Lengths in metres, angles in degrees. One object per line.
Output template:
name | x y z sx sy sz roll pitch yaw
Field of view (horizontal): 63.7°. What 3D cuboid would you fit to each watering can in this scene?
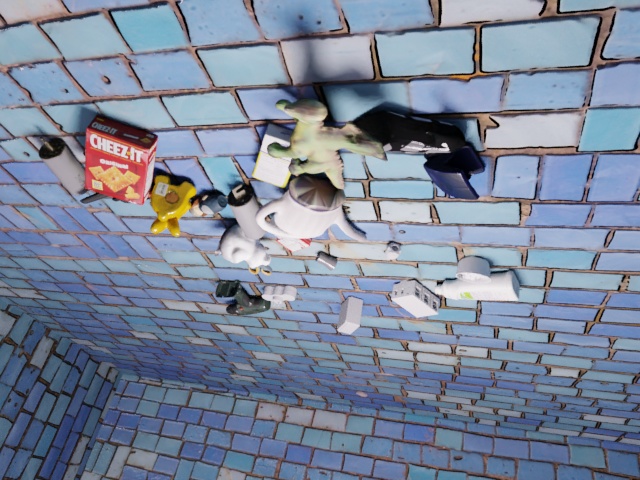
watering can | 0.004 -0.070 1.393 0.347 0.106 0.219 6 -34 -21

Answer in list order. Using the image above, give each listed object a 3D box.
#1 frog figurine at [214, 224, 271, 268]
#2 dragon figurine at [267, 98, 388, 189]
frog figurine | -0.228 0.026 1.594 0.160 0.120 0.140 26 32 15
dragon figurine | 0.033 -0.190 1.104 0.244 0.123 0.405 16 -10 39
